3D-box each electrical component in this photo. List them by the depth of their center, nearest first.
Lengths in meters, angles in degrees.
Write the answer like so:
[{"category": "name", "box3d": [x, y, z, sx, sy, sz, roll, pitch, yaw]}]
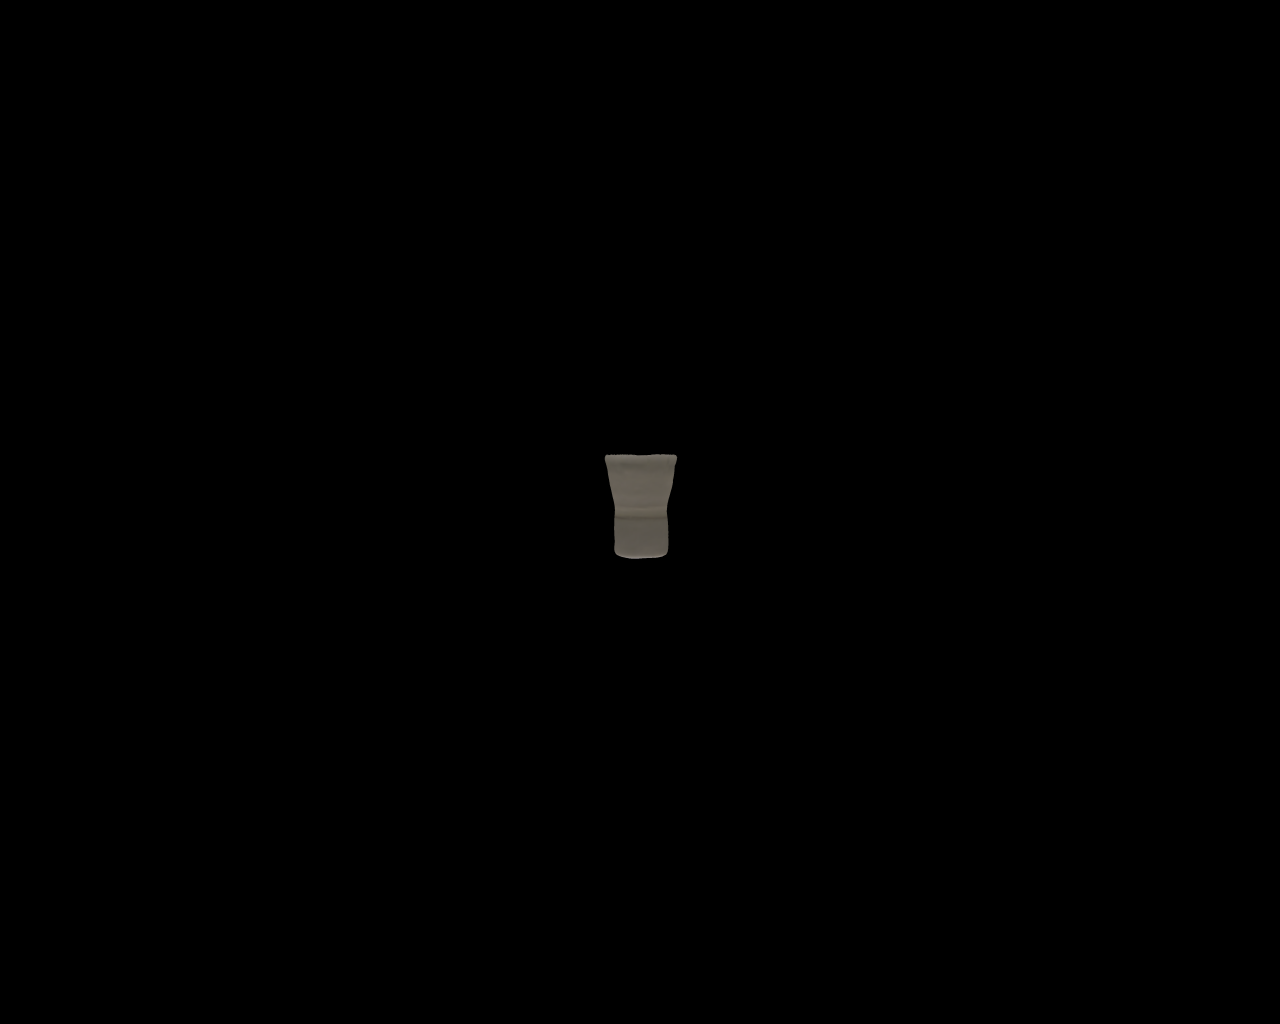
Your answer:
[{"category": "electrical component", "box3d": [0.001, -0.003, 0.650, 0.044, 0.065, 0.044, 0, 5, 0]}]
